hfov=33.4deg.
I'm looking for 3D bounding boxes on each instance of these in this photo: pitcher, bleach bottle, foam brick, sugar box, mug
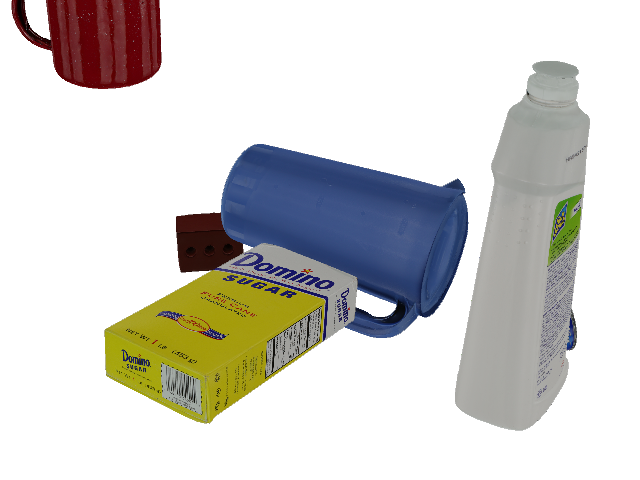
[{"bbox_3d":[0.019,-0.010,1.097,0.243,0.145,0.149,18,24,20],"label":"pitcher"},{"bbox_3d":[0.143,0.001,0.717,0.068,0.251,0.102,17,32,24],"label":"bleach bottle"},{"bbox_3d":[-0.132,0.001,1.266,0.078,0.053,0.051,-5,27,-5],"label":"foam brick"},{"bbox_3d":[-0.059,0.059,0.763,0.093,0.048,0.175,20,34,29],"label":"sugar box"},{"bbox_3d":[-0.173,-0.166,0.796,0.117,0.081,0.093,4,33,3],"label":"mug"}]

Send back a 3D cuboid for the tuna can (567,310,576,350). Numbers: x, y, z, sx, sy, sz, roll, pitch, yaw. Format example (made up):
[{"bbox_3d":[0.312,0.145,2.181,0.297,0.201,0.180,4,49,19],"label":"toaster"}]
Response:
[{"bbox_3d":[0.254,0.086,1.201,0.033,0.086,0.086,-16,2,-8],"label":"tuna can"}]
